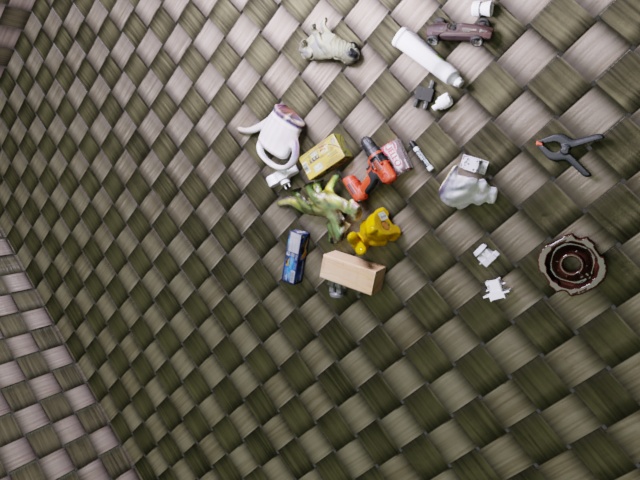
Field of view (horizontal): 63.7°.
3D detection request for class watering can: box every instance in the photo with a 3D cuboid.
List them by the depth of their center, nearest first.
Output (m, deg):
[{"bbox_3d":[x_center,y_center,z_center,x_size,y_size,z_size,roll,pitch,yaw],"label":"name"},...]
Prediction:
[{"bbox_3d":[-0.180,-0.408,1.928,0.353,0.104,0.221,44,113,31],"label":"watering can"}]

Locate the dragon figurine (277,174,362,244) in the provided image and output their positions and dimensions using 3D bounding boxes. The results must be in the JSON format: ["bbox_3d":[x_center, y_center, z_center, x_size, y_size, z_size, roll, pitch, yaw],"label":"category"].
[{"bbox_3d":[0.006,-0.093,1.847,0.406,0.123,0.242,-21,94,52],"label":"dragon figurine"}]

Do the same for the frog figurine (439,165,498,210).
[{"bbox_3d":[0.450,-0.141,1.572,0.160,0.125,0.134,35,145,14],"label":"frog figurine"}]
